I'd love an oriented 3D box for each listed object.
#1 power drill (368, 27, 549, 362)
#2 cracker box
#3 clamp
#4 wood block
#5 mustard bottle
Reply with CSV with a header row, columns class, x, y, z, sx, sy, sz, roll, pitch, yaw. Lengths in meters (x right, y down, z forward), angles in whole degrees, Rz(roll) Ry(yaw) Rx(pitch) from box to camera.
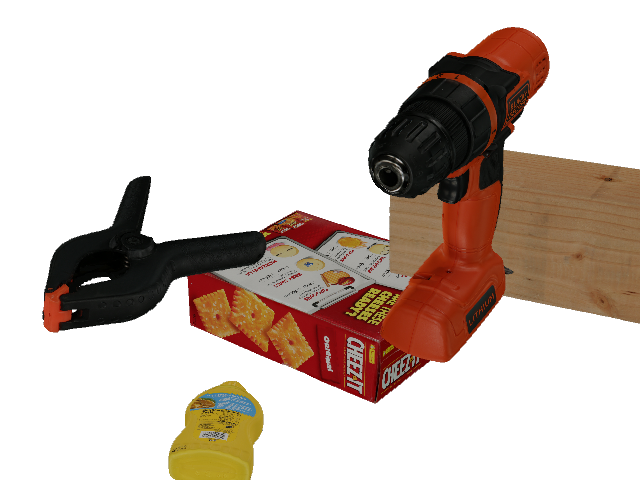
class,x,y,z,sx,sy,sz,roll,pitch,yaw
power drill,0.079,-0.020,0.650,0.057,0.188,0.184,23,40,24
cracker box,0.010,0.054,0.979,0.214,0.072,0.163,19,32,33
clamp,-0.133,0.007,0.738,0.120,0.039,0.171,27,34,31
wood block,0.165,-0.012,0.823,0.206,0.090,0.090,11,25,27
mustard bottle,-0.119,0.225,1.295,0.096,0.058,0.191,3,23,4
